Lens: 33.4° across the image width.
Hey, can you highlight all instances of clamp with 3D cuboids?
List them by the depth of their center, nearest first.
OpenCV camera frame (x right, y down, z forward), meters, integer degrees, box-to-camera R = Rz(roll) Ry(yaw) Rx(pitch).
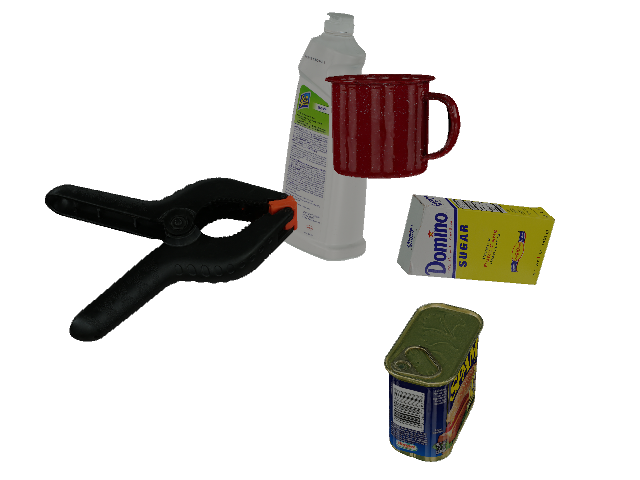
[{"bbox_3d":[-0.104,-0.008,0.725,0.171,0.120,0.039,-19,-25,-17],"label":"clamp"}]

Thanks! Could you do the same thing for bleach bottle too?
[{"bbox_3d":[0.013,-0.112,1.132,0.067,0.251,0.103,-12,26,-43],"label":"bleach bottle"}]

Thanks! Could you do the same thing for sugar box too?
[{"bbox_3d":[0.189,0.000,1.300,0.176,0.093,0.048,3,22,-20],"label":"sugar box"}]

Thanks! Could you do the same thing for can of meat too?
[{"bbox_3d":[0.091,0.114,0.857,0.057,0.084,0.102,12,34,22],"label":"can of meat"}]

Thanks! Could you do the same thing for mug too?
[{"bbox_3d":[0.062,-0.097,0.901,0.117,0.081,0.093,4,13,24],"label":"mug"}]
